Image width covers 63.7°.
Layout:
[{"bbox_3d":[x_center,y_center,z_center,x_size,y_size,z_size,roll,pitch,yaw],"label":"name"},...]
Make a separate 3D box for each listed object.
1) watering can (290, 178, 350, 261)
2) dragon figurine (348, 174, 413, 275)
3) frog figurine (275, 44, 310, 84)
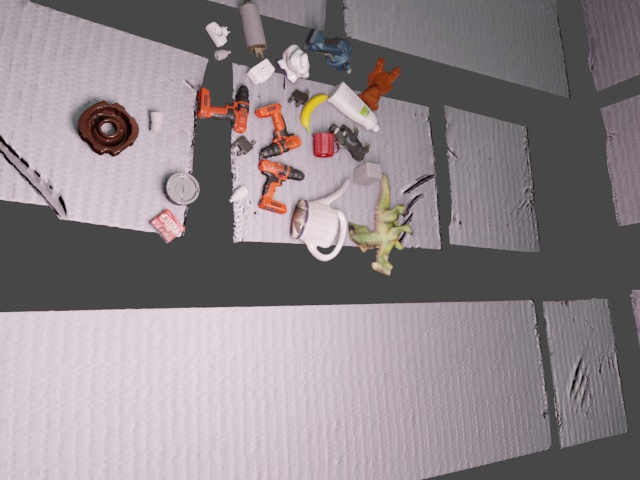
[{"bbox_3d":[0.006,-0.098,1.942,0.223,0.103,0.352,17,72,-25],"label":"watering can"},{"bbox_3d":[0.227,-0.057,2.072,0.244,0.120,0.414,-13,77,-23],"label":"dragon figurine"},{"bbox_3d":[-0.082,-0.694,1.996,0.124,0.158,0.137,-21,91,-33],"label":"frog figurine"}]
